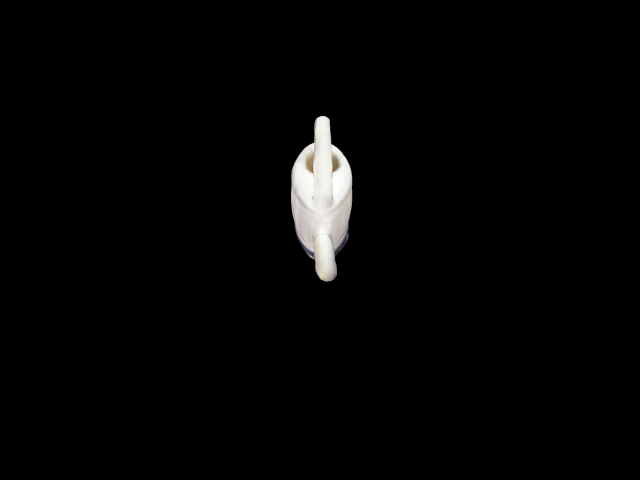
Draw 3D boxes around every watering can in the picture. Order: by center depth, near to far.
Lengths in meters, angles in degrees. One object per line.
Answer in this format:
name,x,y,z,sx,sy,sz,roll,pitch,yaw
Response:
watering can,0.003,-0.043,0.850,0.104,0.356,0.219,0,-36,0
